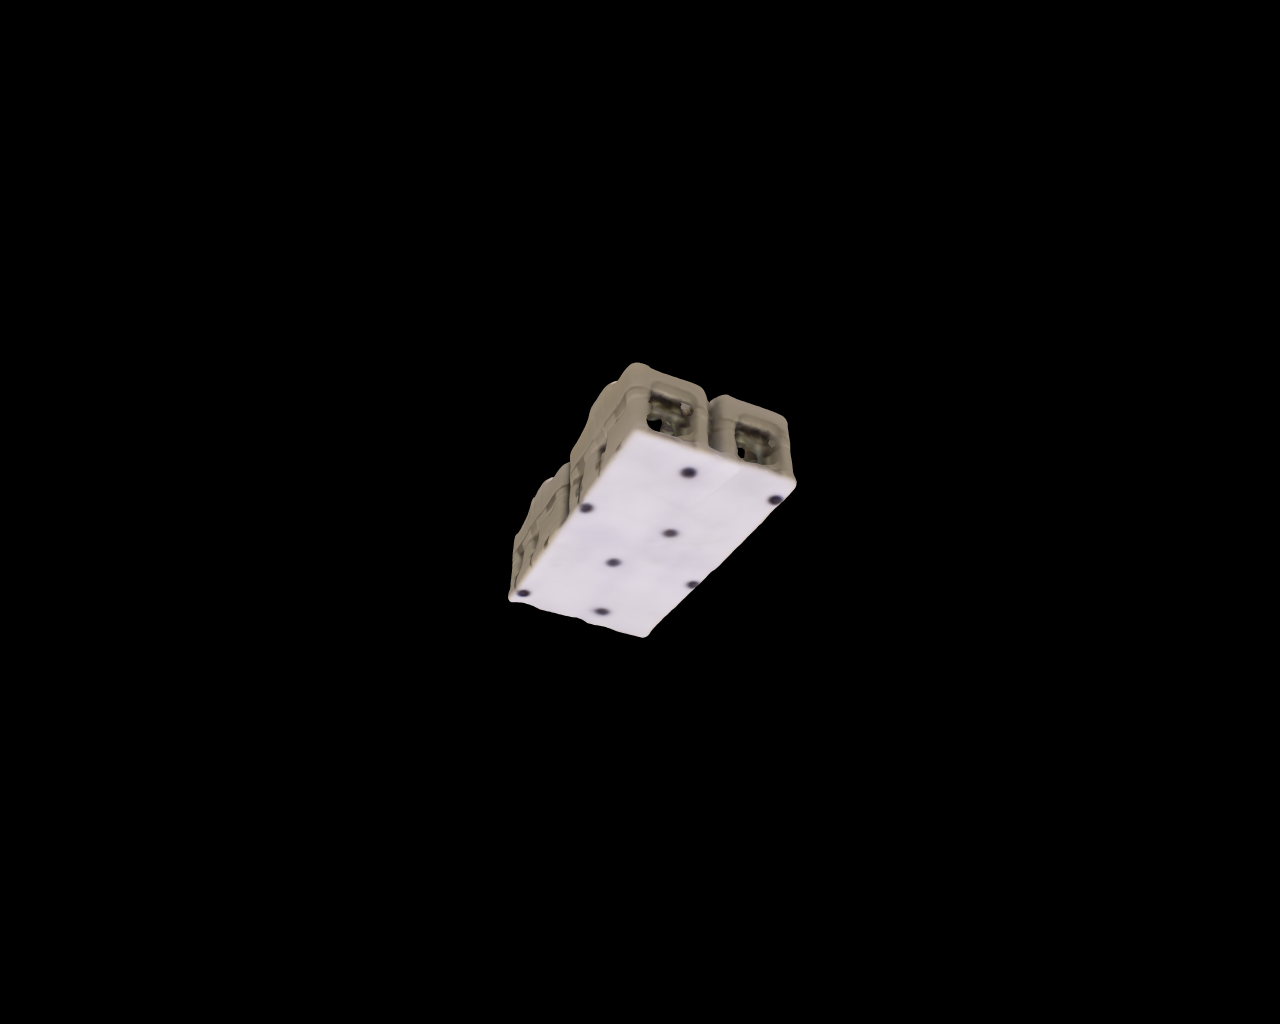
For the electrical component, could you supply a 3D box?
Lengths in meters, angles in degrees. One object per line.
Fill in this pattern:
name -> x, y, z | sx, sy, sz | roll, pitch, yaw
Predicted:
electrical component -> 0.001, -0.003, 0.650 | 0.105, 0.060, 0.186 | 17, -41, -21
